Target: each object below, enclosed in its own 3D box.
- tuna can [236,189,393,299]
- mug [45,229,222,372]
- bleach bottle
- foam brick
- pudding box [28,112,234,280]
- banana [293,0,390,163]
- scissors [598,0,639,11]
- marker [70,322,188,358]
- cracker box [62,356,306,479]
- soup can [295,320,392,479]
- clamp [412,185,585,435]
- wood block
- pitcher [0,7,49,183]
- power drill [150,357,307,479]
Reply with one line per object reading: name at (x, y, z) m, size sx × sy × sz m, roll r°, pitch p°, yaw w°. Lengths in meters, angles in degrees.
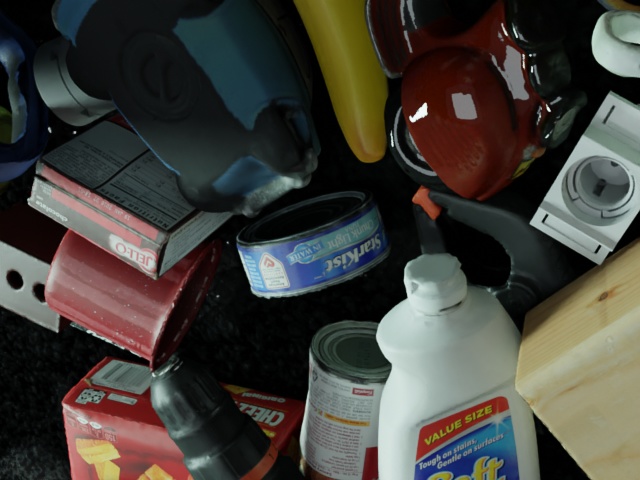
tuna can at (-0.004, 0.001, 0.613) m, size 0.086 × 0.086 × 0.034 m, roll -10°, pitch 107°, yaw 30°
mug at (-0.113, 0.013, 0.672) m, size 0.081 × 0.093 × 0.117 m, roll 26°, pitch 84°, yaw 5°
bleach bottle at (0.071, 0.118, 0.607) m, size 0.102 × 0.068 × 0.251 m, roll -11°, pitch 123°, yaw 3°
foam brick at (-0.194, 0.017, 0.735) m, size 0.078 × 0.051 × 0.053 m, roll 23°, pitch 121°, yaw 15°
pudding box at (-0.100, -0.034, 0.626) m, size 0.090 × 0.113 × 0.039 m, roll 30°, pitch 127°, yaw 11°
banana at (-0.010, -0.135, 0.562) m, size 0.037 × 0.069 × 0.197 m, roll -11°, pitch 120°, yaw 49°
scissors at (0.108, -0.167, 0.519) m, size 0.202 × 0.016 × 0.096 m, roll 19°, pitch 121°, yaw 18°
marker at (-0.146, 0.064, 0.753) m, size 0.121 × 0.020 × 0.020 m, roll 22°, pitch 122°, yaw 15°
cracker box at (-0.090, 0.202, 0.761) m, size 0.164 × 0.072 × 0.214 m, roll 10°, pitch 118°, yaw 21°
soup can at (0.022, 0.109, 0.664) m, size 0.069 × 0.068 × 0.102 m, roll 16°, pitch 119°, yaw 18°
clamp at (0.111, 0.036, 0.603) m, size 0.171 × 0.039 × 0.120 m, roll 40°, pitch 119°, yaw 1°
wood block at (0.203, 0.029, 0.500) m, size 0.206 × 0.090 × 0.090 m, roll -37°, pitch 98°, yaw 24°
pitcher at (-0.227, -0.085, 0.578) m, size 0.149 × 0.243 × 0.145 m, roll -10°, pitch 139°, yaw -11°
power drill at (-0.095, 0.172, 0.669) m, size 0.188 × 0.057 × 0.184 m, roll -25°, pitch 104°, yaw 31°
